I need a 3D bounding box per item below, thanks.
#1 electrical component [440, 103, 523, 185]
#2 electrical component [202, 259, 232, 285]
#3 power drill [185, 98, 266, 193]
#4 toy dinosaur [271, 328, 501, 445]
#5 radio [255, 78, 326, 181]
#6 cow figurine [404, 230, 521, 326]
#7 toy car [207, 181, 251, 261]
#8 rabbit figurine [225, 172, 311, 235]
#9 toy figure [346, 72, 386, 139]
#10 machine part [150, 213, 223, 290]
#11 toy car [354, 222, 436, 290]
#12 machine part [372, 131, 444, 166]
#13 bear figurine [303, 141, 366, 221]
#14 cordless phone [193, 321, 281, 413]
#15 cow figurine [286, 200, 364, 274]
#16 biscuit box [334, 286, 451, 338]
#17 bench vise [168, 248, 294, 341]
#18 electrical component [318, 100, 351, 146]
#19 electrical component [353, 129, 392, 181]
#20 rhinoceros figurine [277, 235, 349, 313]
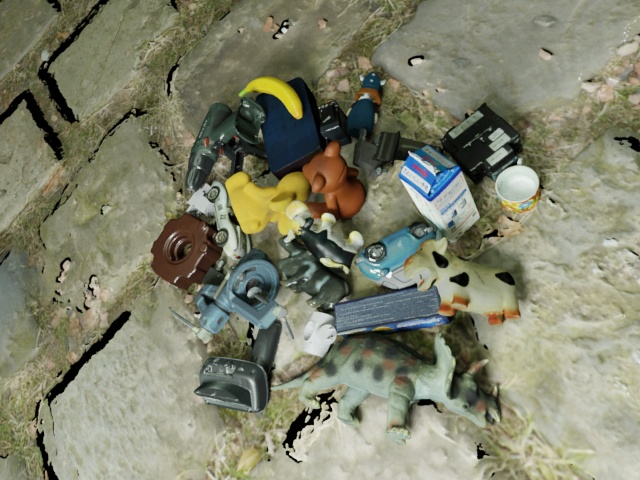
[{"bbox_3d":[0.311,-0.174,1.015,0.115,0.058,0.134,-37,58,10],"label":"electrical component"},{"bbox_3d":[-0.227,0.091,1.189,0.063,0.021,0.094,29,83,32],"label":"electrical component"},{"bbox_3d":[-0.220,-0.226,1.234,0.207,0.086,0.232,-20,51,48],"label":"power drill"},{"bbox_3d":[0.095,0.227,0.923,0.405,0.131,0.192,10,62,34],"label":"toy dinosaur"},{"bbox_3d":[-0.062,-0.251,1.224,0.131,0.073,0.230,-23,62,16],"label":"radio"},{"bbox_3d":[0.233,0.062,0.895,0.195,0.085,0.127,14,62,-10],"label":"cow figurine"},{"bbox_3d":[-0.203,-0.047,1.205,0.056,0.073,0.202,-26,60,18],"label":"toy car"},{"bbox_3d":[-0.097,-0.089,1.130,0.173,0.121,0.162,-23,34,-4],"label":"rabbit figurine"},{"bbox_3d":[0.098,-0.295,1.171,0.058,0.064,0.154,-24,45,61],"label":"toy figure"},{"bbox_3d":[-0.312,0.024,1.240,0.179,0.056,0.179,-11,65,24],"label":"machine part"},{"bbox_3d":[0.150,0.038,0.988,0.162,0.109,0.103,-25,82,2],"label":"toy car"},{"bbox_3d":[0.180,-0.176,1.071,0.139,0.039,0.084,15,65,13],"label":"machine part"},{"bbox_3d":[0.011,-0.112,1.055,0.132,0.195,0.120,14,79,31],"label":"bear figurine"},{"bbox_3d":[-0.158,0.240,1.071,0.147,0.088,0.184,1,58,28],"label":"cordless phone"},{"bbox_3d":[-0.004,-0.003,1.023,0.167,0.068,0.098,33,43,-2],"label":"cow figurine"},{"bbox_3d":[0.130,0.133,0.973,0.203,0.059,0.063,-14,62,21],"label":"biscuit box"},{"bbox_3d":[-0.153,0.124,1.069,0.223,0.128,0.241,-44,35,-19],"label":"bench vise"},{"bbox_3d":[0.033,-0.233,1.167,0.048,0.074,0.119,-18,59,20],"label":"electrical component"},{"bbox_3d":[0.112,-0.176,1.110,0.045,0.078,0.102,-22,49,56],"label":"electrical component"},{"bbox_3d":[-0.023,0.061,1.071,0.112,0.073,0.190,-49,57,2],"label":"rhinoceros figurine"}]
